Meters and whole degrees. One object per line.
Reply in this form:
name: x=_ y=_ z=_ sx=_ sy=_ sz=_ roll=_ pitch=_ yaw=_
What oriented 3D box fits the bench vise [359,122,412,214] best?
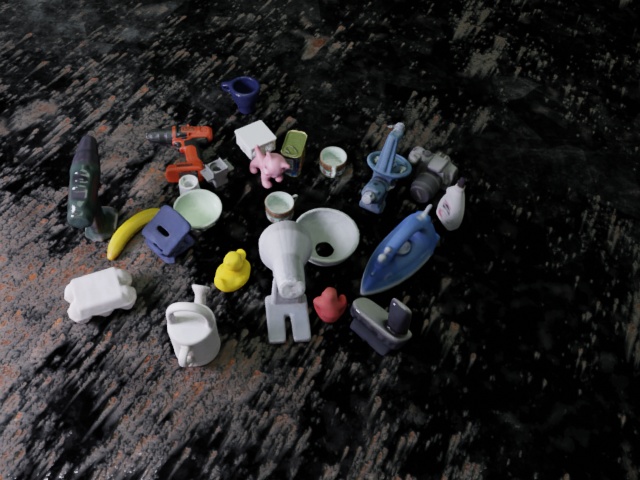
bench vise: x=0.179 y=-0.183 z=1.486 sx=0.121 sy=0.220 sz=0.207 roll=10 pitch=54 yaw=3

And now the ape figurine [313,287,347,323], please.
ape figurine: x=0.024 y=0.142 z=1.320 sx=0.077 sy=0.092 sz=0.076 roll=11 pitch=54 yaw=4

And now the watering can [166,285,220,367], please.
watering can: x=-0.270 y=0.176 z=1.209 sx=0.101 sy=0.194 sz=0.172 roll=-11 pitch=56 yaw=-12

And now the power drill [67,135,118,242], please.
power drill: x=-0.550 y=-0.105 z=1.380 sx=0.075 sy=0.208 sz=0.229 roll=-3 pitch=55 yaw=-6

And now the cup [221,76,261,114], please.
cup: x=-0.234 y=-0.427 z=1.706 sx=0.117 sy=0.095 sz=0.091 roll=10 pitch=54 yaw=3

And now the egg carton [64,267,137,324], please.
egg carton: x=-0.499 y=0.126 z=1.305 sx=0.150 sy=0.069 sz=0.107 roll=-19 pitch=58 yaw=-17

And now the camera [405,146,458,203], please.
camera: x=0.289 y=-0.178 z=1.565 sx=0.143 sy=0.101 sz=0.137 roll=30 pitch=58 yaw=16

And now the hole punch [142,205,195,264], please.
hole punch: x=-0.372 y=-0.014 z=1.402 sx=0.108 sy=0.091 sz=0.101 roll=37 pitch=60 yaw=21

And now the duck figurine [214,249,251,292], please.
duck figurine: x=-0.209 y=0.066 z=1.360 sx=0.077 sy=0.086 sz=0.105 roll=29 pitch=57 yaw=16

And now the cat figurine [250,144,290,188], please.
cat figurine: x=-0.136 y=-0.207 z=1.542 sx=0.067 sy=0.118 sz=0.127 roll=-32 pitch=62 yaw=-24

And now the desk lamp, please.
desk lamp: x=-0.069 y=0.093 z=1.273 sx=0.118 sy=0.213 sz=0.203 roll=-5 pitch=55 yaw=-7

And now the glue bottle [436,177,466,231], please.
glue bottle: x=0.345 y=-0.102 z=1.470 sx=0.037 sy=0.173 sz=0.078 roll=-20 pitch=58 yaw=-17

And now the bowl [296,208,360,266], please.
bowl: x=0.013 y=0.005 z=1.428 sx=0.167 sy=0.075 sz=0.167 roll=2 pitch=54 yaw=-3

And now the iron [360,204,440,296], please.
iron: x=0.191 y=0.021 z=1.389 sx=0.118 sy=0.141 sz=0.259 roll=36 pitch=60 yaw=20

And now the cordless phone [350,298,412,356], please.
cordless phone: x=0.140 y=0.159 z=1.259 sx=0.147 sy=0.185 sz=0.094 roll=35 pitch=59 yaw=19
